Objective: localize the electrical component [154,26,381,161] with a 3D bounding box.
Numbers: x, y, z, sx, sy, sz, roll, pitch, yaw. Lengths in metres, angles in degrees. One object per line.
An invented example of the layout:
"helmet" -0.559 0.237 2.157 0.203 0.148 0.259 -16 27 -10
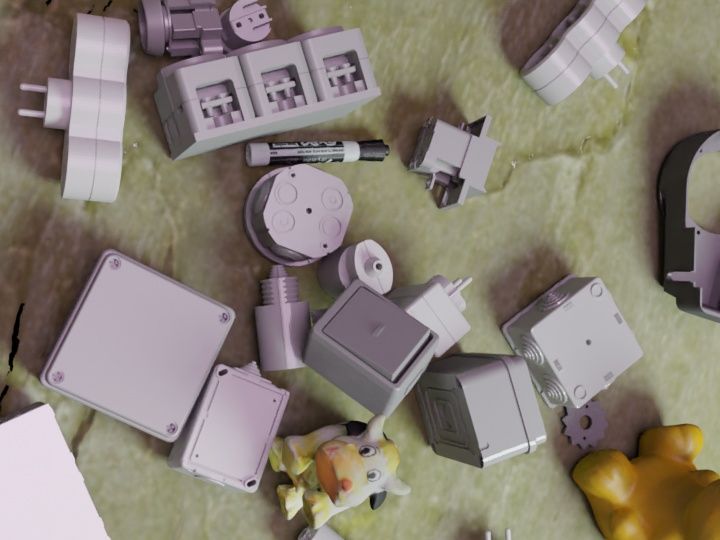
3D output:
"electrical component" -0.074 -0.138 0.827 0.150 0.089 0.061 -18 93 -21

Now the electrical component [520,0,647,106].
"electrical component" 0.211 -0.195 0.960 0.074 0.052 0.138 44 73 -13

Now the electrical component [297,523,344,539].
"electrical component" -0.021 0.228 0.850 0.065 0.044 0.044 41 74 -9

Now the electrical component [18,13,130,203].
"electrical component" -0.214 -0.121 0.793 0.074 0.052 0.138 5 85 -20

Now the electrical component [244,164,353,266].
"electrical component" -0.048 -0.044 0.852 0.080 0.051 0.080 1 86 -21

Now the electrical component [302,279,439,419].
"electrical component" 0.003 0.054 0.808 0.096 0.061 0.061 35 58 11

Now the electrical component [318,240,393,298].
"electrical component" 0.000 0.000 0.851 0.043 0.081 0.043 2 86 -21

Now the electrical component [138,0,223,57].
"electrical component" -0.140 -0.189 0.827 0.055 0.048 0.066 -8 65 -19

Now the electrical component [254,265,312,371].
"electrical component" -0.061 0.036 0.846 0.043 0.043 0.081 -6 88 -21

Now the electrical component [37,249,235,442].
"electrical component" -0.166 0.056 0.797 0.109 0.056 0.108 28 77 -17

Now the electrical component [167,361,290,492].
"electrical component" -0.100 0.115 0.821 0.062 0.061 0.096 24 71 -17

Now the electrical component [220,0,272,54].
"electrical component" -0.092 -0.191 0.848 0.040 0.046 0.040 1 86 -21

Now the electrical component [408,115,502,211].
"electrical component" 0.078 -0.095 0.908 0.064 0.042 0.081 22 78 -16

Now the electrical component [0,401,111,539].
"electrical component" -0.234 0.179 0.760 0.089 0.062 0.150 -24 95 -21

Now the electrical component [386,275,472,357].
"electrical component" 0.060 0.029 0.871 0.076 0.083 0.047 -40 100 -19

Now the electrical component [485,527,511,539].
"electrical component" 0.118 0.256 0.898 0.077 0.044 0.079 -3 88 -21

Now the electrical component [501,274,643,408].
"electrical component" 0.186 0.062 0.935 0.100 0.048 0.099 -35 100 -18

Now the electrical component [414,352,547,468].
"electrical component" 0.094 0.109 0.863 0.057 0.113 0.078 -17 92 -18
